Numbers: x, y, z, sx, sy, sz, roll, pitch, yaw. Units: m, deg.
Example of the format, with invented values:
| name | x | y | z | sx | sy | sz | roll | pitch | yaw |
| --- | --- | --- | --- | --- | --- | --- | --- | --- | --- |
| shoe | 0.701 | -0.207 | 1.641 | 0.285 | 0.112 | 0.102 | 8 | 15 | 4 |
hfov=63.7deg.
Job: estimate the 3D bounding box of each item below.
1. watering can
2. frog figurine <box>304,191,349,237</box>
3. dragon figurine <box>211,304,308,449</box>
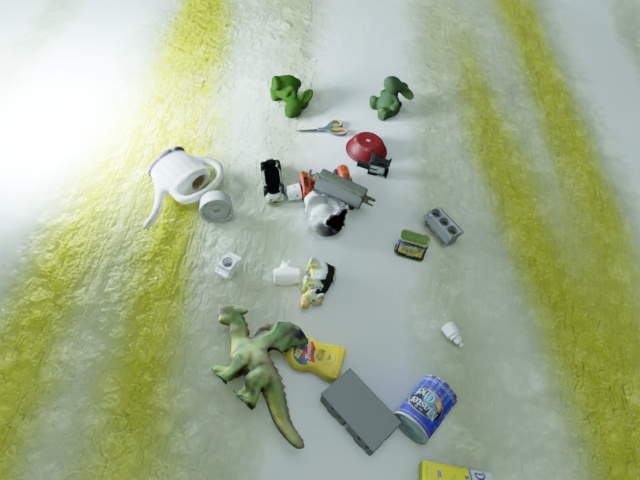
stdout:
| name | x | y | z | sx | sy | sz | roll | pitch | yaw |
| --- | --- | --- | --- | --- | --- | --- | --- | --- | --- |
| watering can | -0.489 | -0.188 | 1.707 | 0.226 | 0.101 | 0.353 | 38 | 58 | 21 |
| frog figurine | 0.005 | -0.085 | 1.697 | 0.161 | 0.139 | 0.120 | 25 | -24 | 37 |
| dragon figurine | -0.132 | 0.313 | 1.335 | 0.414 | 0.246 | 0.119 | 35 | -24 | 19 |
